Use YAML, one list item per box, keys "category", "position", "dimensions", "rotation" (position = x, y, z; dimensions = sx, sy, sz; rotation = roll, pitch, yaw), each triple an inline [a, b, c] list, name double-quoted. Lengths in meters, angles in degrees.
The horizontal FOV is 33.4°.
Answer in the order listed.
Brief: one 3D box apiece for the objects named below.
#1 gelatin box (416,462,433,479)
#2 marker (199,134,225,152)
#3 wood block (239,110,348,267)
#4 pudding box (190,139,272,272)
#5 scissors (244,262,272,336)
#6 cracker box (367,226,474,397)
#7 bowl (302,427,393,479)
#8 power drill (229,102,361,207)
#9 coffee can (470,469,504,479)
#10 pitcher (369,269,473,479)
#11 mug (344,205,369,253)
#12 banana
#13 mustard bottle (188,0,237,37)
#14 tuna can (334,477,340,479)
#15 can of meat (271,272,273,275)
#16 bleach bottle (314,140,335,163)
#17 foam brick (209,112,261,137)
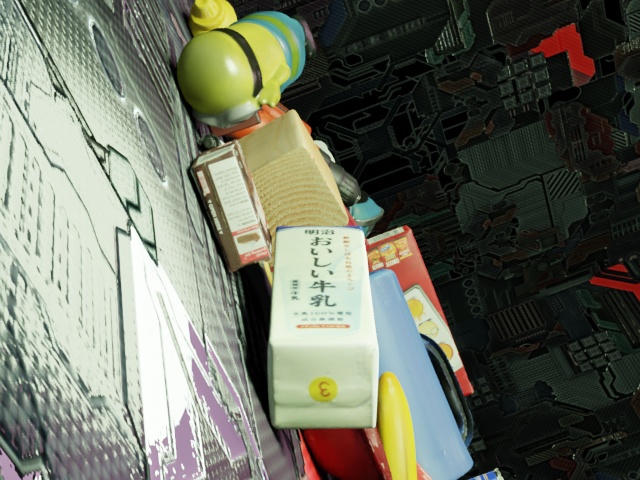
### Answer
- category: "gelatin box"
  position: [0.077, 0.259, 1.073]
  dimensions: [0.073, 0.030, 0.089]
  rotation: [43, -55, 49]
- category: "marker"
  position: [-0.093, -0.082, 0.980]
  dimensions: [0.121, 0.020, 0.020]
  rotation: [27, 43, -87]
- category: "wood block"
  position: [-0.037, -0.059, 1.086]
  dimensions: [0.091, 0.090, 0.206]
  rotation: [59, 5, -15]
- category: "pudding box"
  position: [-0.068, -0.029, 0.846]
  dimensions: [0.113, 0.039, 0.090]
  rotation: [-95, 165, -80]
- category: "scissors"
  position: [-0.047, 0.055, 0.905]
  dimensions: [0.202, 0.016, 0.096]
  rotation: [-108, 175, -55]
- category: "cracker box"
  position: [0.068, 0.109, 1.285]
  dimensions: [0.072, 0.164, 0.214]
  rotation: [-96, 164, -83]
- category: "bowl"
  position: [0.012, 0.149, 0.936]
  dimensions: [0.162, 0.055, 0.162]
  rotation: [-22, 91, -88]
- category: "power drill"
  position: [-0.039, -0.116, 1.278]
  dimensions: [0.184, 0.057, 0.188]
  rotation: [36, 8, -16]
- category: "coffee can"
  position: [0.089, 0.248, 0.819]
  dimensions: [0.103, 0.140, 0.103]
  rotation: [-21, 91, -88]
- category: "pitcher"
  position: [0.077, 0.157, 1.190]
  dimensions: [0.149, 0.145, 0.243]
  rotation: [-8, 79, -83]
- category: "mug"
  position: [-0.008, 0.001, 1.185]
  dimensions: [0.081, 0.117, 0.093]
  rotation: [56, 33, -12]
- category: "banana"
  position: [0.068, 0.226, 1.012]
  dimensions: [0.070, 0.037, 0.198]
  rotation: [166, -75, -74]
- category: "mustard bottle"
  position: [-0.120, -0.244, 1.317]
  dimensions: [0.191, 0.058, 0.096]
  rotation: [65, 4, -69]
- category: "tuna can"
  position: [0.027, 0.210, 1.046]
  dimensions: [0.086, 0.034, 0.086]
  rotation: [-21, 91, -88]
- category: "can of meat"
  position: [-0.008, 0.046, 1.045]
  dimensions: [0.102, 0.084, 0.057]
  rotation: [32, 37, -86]
- category: "bleach bottle"
  position: [-0.006, -0.049, 1.479]
  dimensions: [0.251, 0.068, 0.102]
  rotation: [95, -24, -61]
- category: "foam brick"
  position: [-0.097, -0.149, 1.086]
  dimensions: [0.053, 0.051, 0.078]
  rotation: [-104, 174, -78]
